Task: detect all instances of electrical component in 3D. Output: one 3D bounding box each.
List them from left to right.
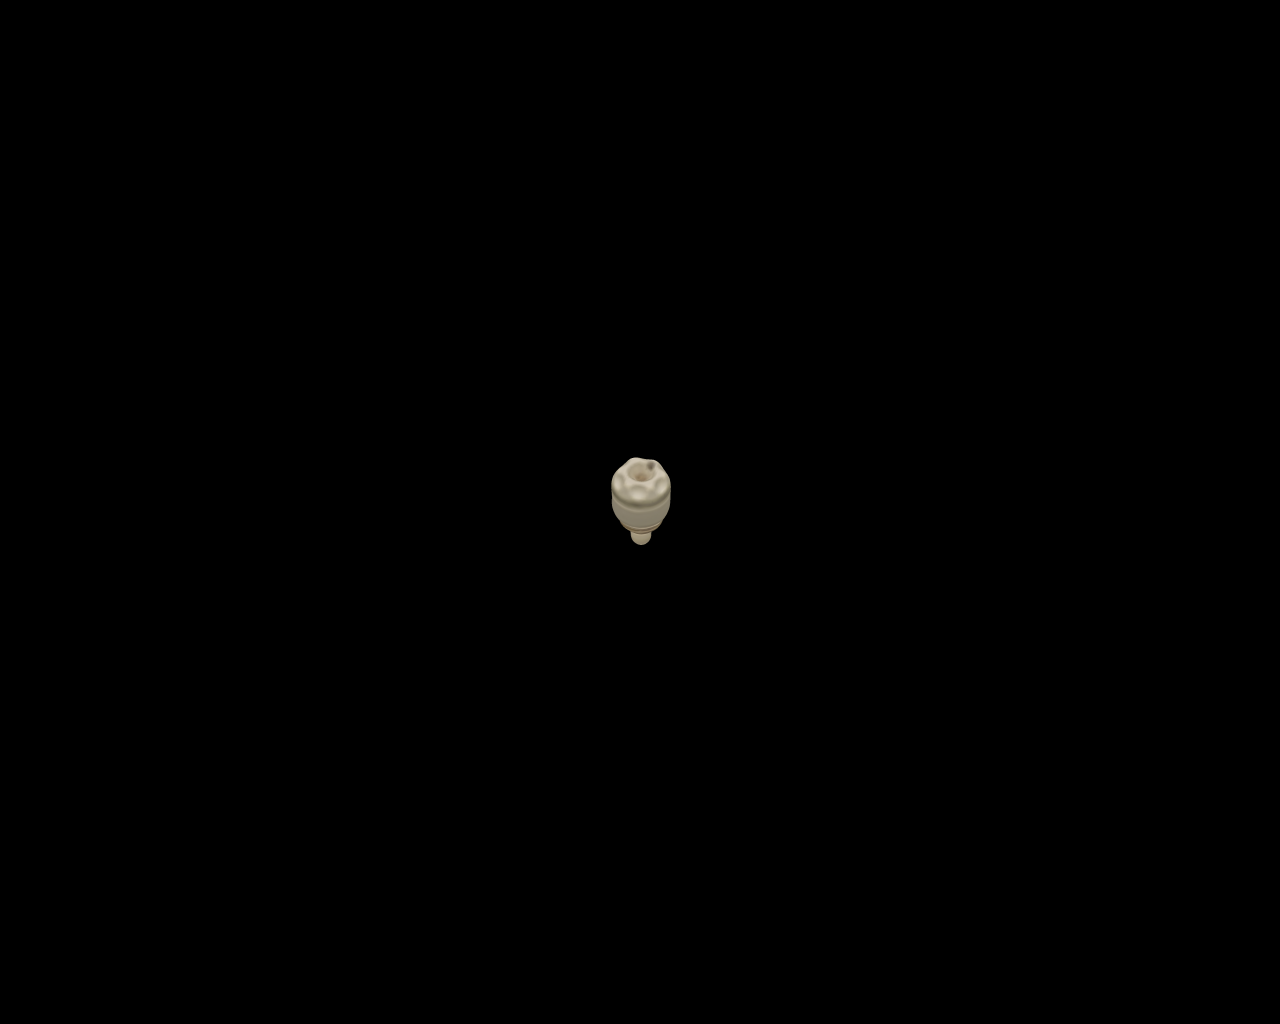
[{"bbox_3d":[0.001,-0.003,0.650,0.035,0.035,0.061,0,-45,0],"label":"electrical component"}]
